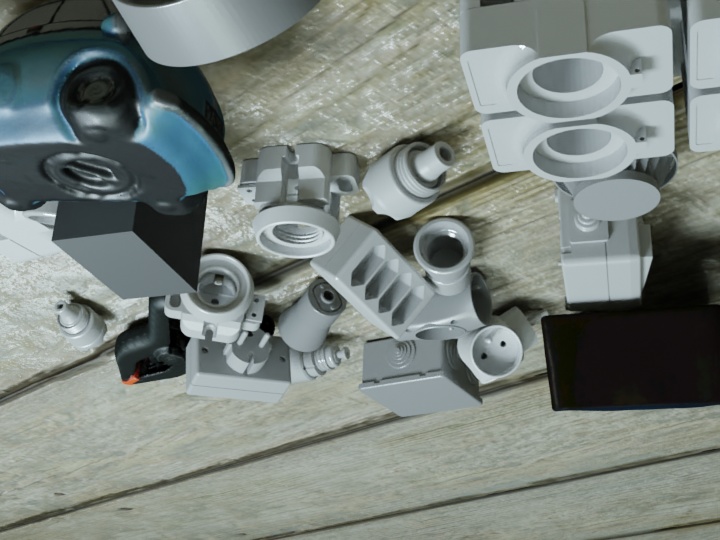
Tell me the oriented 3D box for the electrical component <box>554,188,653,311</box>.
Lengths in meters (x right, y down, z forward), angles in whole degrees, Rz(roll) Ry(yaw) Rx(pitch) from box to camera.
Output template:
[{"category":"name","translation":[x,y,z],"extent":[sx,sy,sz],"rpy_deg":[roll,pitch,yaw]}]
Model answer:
[{"category":"electrical component","translation":[0.168,-0.018,0.741],"extent":[0.061,0.061,0.096],"rpy_deg":[-4,154,13]}]

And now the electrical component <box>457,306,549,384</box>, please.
[{"category":"electrical component","translation":[0.125,0.057,0.911],"extent":[0.079,0.044,0.077],"rpy_deg":[-32,-179,-2]}]

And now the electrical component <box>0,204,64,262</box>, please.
[{"category":"electrical component","translation":[-0.231,-0.048,0.720],"extent":[0.059,0.053,0.095],"rpy_deg":[-12,151,27]}]

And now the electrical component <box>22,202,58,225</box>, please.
[{"category":"electrical component","translation":[-0.184,-0.062,0.674],"extent":[0.044,0.065,0.044],"rpy_deg":[7,173,1]}]

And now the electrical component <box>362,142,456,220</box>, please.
[{"category":"electrical component","translation":[0.035,-0.061,0.685],"extent":[0.043,0.043,0.062],"rpy_deg":[19,148,-31]}]

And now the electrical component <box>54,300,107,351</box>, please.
[{"category":"electrical component","translation":[-0.247,0.045,0.938],"extent":[0.035,0.035,0.061],"rpy_deg":[-4,151,13]}]

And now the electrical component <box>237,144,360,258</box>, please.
[{"category":"electrical component","translation":[-0.041,-0.044,0.710],"extent":[0.078,0.057,0.058],"rpy_deg":[-3,154,11]}]

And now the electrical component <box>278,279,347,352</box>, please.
[{"category":"electrical component","translation":[-0.037,0.035,0.895],"extent":[0.044,0.044,0.065],"rpy_deg":[12,148,-19]}]

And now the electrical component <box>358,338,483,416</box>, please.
[{"category":"electrical component","translation":[0.057,0.096,1.003],"extent":[0.100,0.048,0.100],"rpy_deg":[-12,151,27]}]

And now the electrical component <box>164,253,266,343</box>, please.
[{"category":"electrical component","translation":[-0.114,0.021,0.852],"extent":[0.078,0.058,0.057],"rpy_deg":[10,155,-7]}]

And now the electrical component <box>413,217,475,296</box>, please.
[{"category":"electrical component","translation":[0.064,-0.007,0.800],"extent":[0.044,0.044,0.065],"rpy_deg":[-1,159,8]}]

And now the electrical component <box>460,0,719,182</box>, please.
[{"category":"electrical component","translation":[0.147,-0.098,0.496],"extent":[0.186,0.060,0.105],"rpy_deg":[-5,153,15]}]

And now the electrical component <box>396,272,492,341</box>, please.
[{"category":"electrical component","translation":[0.071,0.035,0.880],"extent":[0.077,0.044,0.079],"rpy_deg":[-12,159,27]}]

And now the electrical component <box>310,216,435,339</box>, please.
[{"category":"electrical component","translation":[0.000,0.000,0.804],"extent":[0.083,0.047,0.076],"rpy_deg":[45,171,-38]}]

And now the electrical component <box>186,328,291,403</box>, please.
[{"category":"electrical component","translation":[-0.098,0.072,0.909],"extent":[0.083,0.047,0.075],"rpy_deg":[8,144,-20]}]

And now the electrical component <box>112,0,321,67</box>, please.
[{"category":"electrical component","translation":[-0.063,-0.134,0.483],"extent":[0.099,0.099,0.064],"rpy_deg":[-9,146,22]}]

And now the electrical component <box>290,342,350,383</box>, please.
[{"category":"electrical component","translation":[-0.046,0.082,0.992],"extent":[0.078,0.040,0.040],"rpy_deg":[-11,151,24]}]
